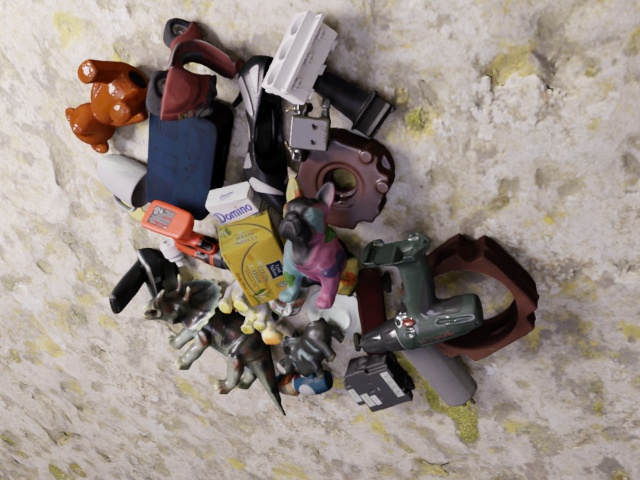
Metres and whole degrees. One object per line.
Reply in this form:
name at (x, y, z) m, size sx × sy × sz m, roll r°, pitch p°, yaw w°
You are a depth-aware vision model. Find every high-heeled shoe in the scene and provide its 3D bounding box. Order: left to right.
high-heeled shoe at (-0.074, -0.172, 0.886) m, size 0.145 × 0.086 × 0.248 m, roll -24°, pitch 92°, yaw 50°

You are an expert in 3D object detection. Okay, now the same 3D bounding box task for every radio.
radio at (-0.239, -0.152, 0.975) m, size 0.131 × 0.073 × 0.229 m, roll 22°, pitch 130°, yaw 5°

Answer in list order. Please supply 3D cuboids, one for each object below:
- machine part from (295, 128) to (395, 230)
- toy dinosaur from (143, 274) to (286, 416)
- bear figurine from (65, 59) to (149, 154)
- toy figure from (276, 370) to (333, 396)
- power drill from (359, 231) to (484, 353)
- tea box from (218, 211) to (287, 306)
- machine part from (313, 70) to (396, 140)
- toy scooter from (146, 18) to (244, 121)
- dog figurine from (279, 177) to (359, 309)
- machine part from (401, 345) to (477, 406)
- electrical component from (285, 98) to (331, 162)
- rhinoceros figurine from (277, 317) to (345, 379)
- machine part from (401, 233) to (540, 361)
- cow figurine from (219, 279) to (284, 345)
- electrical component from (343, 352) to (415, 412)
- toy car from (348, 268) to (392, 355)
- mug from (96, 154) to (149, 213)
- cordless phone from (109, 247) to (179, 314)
machine part at (0.039, -0.102, 0.925) m, size 0.180 × 0.056 × 0.179 m, roll 10°, pitch 124°, yaw 15°
toy dinosaur at (-0.195, 0.218, 1.168) m, size 0.404 × 0.131 × 0.192 m, roll 33°, pitch 102°, yaw -18°
bear figurine at (-0.396, -0.230, 0.959) m, size 0.196 × 0.132 × 0.120 m, roll -29°, pitch 104°, yaw 25°
toy figure at (-0.046, 0.322, 1.217) m, size 0.155 × 0.058 × 0.064 m, roll -14°, pitch 93°, yaw 28°
power drill at (0.139, 0.098, 0.895) m, size 0.232 × 0.086 × 0.207 m, roll -14°, pitch 111°, yaw 25°
tea box at (-0.108, 0.037, 0.967) m, size 0.098 × 0.068 × 0.169 m, roll -20°, pitch 137°, yaw 3°
machine part at (0.046, -0.223, 0.859) m, size 0.139 × 0.039 × 0.084 m, roll 35°, pitch 129°, yaw -6°
toy scooter at (-0.196, -0.263, 0.862) m, size 0.135 × 0.184 × 0.075 m, roll 14°, pitch 161°, yaw -15°
dog figurine at (-0.002, -0.003, 0.911) m, size 0.109 × 0.191 × 0.219 m, roll 13°, pitch 115°, yaw 28°
machine part at (0.231, 0.243, 1.054) m, size 0.079 × 0.079 × 0.243 m, roll -30°, pitch 108°, yaw 31°
electrical component at (-0.020, -0.175, 0.860) m, size 0.078 × 0.045 × 0.102 m, roll 1°, pitch 103°, yaw 4°
rhinoceros figurine at (-0.027, 0.235, 1.131) m, size 0.112 × 0.073 × 0.190 m, roll 33°, pitch 134°, yaw -3°
machine part at (0.262, 0.102, 0.954) m, size 0.201 × 0.087 × 0.201 m, roll 41°, pitch 125°, yaw -9°
cow figurine at (-0.129, 0.145, 1.123) m, size 0.068 × 0.098 × 0.167 m, roll -14°, pitch 131°, yaw 31°
electrical component at (0.118, 0.301, 1.144) m, size 0.134 × 0.058 × 0.114 m, roll -25°, pitch 107°, yaw 30°
toy car at (0.102, 0.142, 1.055) m, size 0.089 × 0.053 × 0.201 m, roll -10°, pitch 120°, yaw 2°
mug at (-0.384, -0.115, 1.058) m, size 0.107 × 0.081 × 0.109 m, roll 34°, pitch 130°, yaw 11°
cordless phone at (-0.372, 0.115, 1.126) m, size 0.089 × 0.184 × 0.146 m, roll 5°, pitch 122°, yaw 11°
